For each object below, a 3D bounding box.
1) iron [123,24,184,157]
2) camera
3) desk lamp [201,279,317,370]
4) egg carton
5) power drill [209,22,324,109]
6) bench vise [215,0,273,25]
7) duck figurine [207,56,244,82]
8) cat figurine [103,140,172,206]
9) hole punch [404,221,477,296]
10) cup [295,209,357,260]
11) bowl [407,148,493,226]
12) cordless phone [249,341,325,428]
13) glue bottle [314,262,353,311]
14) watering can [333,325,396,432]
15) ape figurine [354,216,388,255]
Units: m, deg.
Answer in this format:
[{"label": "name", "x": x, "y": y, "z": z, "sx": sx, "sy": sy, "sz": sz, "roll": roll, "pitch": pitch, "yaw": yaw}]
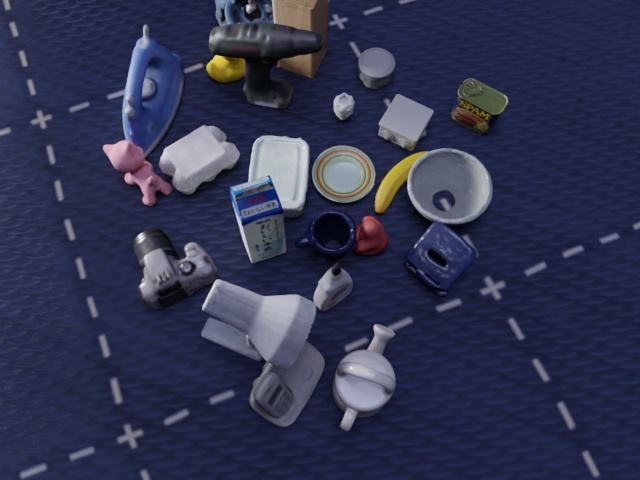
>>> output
[{"label": "iron", "x": -0.364, "y": -0.305, "z": 1.179, "sx": 0.118, "sy": 0.141, "sz": 0.258, "roll": 5, "pitch": 68, "yaw": 1}, {"label": "camera", "x": -0.281, "y": 0.038, "z": 1.065, "sx": 0.143, "sy": 0.101, "sz": 0.136, "roll": -27, "pitch": 71, "yaw": -11}, {"label": "desk lamp", "x": -0.110, "y": 0.140, "z": 0.966, "sx": 0.203, "sy": 0.213, "sz": 0.118, "roll": 20, "pitch": 69, "yaw": 7}, {"label": "egg carton", "x": -0.245, "y": -0.164, "z": 1.164, "sx": 0.150, "sy": 0.069, "sz": 0.107, "roll": -36, "pitch": 73, "yaw": -14}, {"label": "power drill", "x": -0.105, "y": -0.362, "z": 1.171, "sx": 0.229, "sy": 0.208, "sz": 0.075, "roll": 10, "pitch": 68, "yaw": 3}, {"label": "bench vise", "x": -0.175, "y": -0.512, "z": 1.224, "sx": 0.207, "sy": 0.220, "sz": 0.121, "roll": 28, "pitch": 70, "yaw": 10}, {"label": "duck figurine", "x": -0.201, "y": -0.401, "z": 1.251, "sx": 0.105, "sy": 0.086, "sz": 0.077, "roll": -28, "pitch": 71, "yaw": -12}, {"label": "cat figurine", "x": -0.361, "y": -0.144, "z": 1.127, "sx": 0.127, "sy": 0.118, "sz": 0.067, "roll": 43, "pitch": 74, "yaw": 15}, {"label": "hole punch", "x": 0.226, "y": 0.037, "z": 1.080, "sx": 0.108, "sy": 0.091, "sz": 0.101, "roll": 41, "pitch": 73, "yaw": 14}, {"label": "cup", "x": 0.010, "y": 0.004, "z": 1.087, "sx": 0.118, "sy": 0.095, "sz": 0.091, "roll": -18, "pitch": 69, "yaw": -8}, {"label": "bowl", "x": 0.252, "y": -0.094, "z": 1.142, "sx": 0.167, "sy": 0.075, "sz": 0.167, "roll": 0, "pitch": 68, "yaw": -1}, {"label": "cordless phone", "x": -0.057, "y": 0.226, "z": 0.948, "sx": 0.094, "sy": 0.185, "sz": 0.148, "roll": 26, "pitch": 70, "yaw": 10}, {"label": "glue bottle", "x": 0.025, "y": 0.075, "z": 1.016, "sx": 0.078, "sy": 0.173, "sz": 0.037, "roll": -38, "pitch": 73, "yaw": -15}, {"label": "watering can", "x": 0.074, "y": 0.225, "z": 0.946, "sx": 0.101, "sy": 0.194, "sz": 0.173, "roll": 2, "pitch": 68, "yaw": 0}, {"label": "ape figurine", "x": 0.095, "y": -0.011, "z": 1.096, "sx": 0.076, "sy": 0.092, "sz": 0.078, "roll": 35, "pitch": 72, "yaw": 13}]
